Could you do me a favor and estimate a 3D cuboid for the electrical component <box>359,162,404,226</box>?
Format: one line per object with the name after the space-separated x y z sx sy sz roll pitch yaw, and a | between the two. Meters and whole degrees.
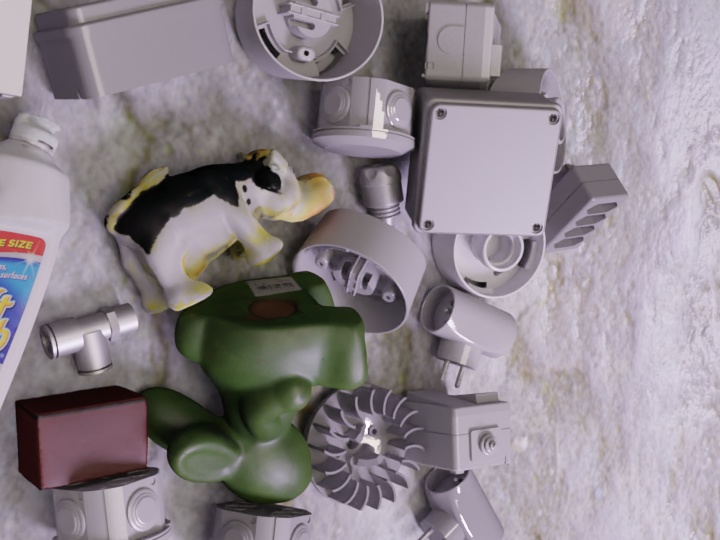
0.019 -0.056 0.879 0.035 0.035 0.061 -18 107 -32 | electrical component

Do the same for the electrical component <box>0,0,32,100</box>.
-0.282 -0.159 0.645 0.150 0.062 0.089 6 91 -35 | electrical component

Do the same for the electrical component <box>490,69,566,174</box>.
0.142 -0.125 0.930 0.099 0.064 0.099 -2 90 -65 | electrical component

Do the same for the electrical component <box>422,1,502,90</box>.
0.084 -0.179 0.878 0.061 0.096 0.061 4 93 5 | electrical component

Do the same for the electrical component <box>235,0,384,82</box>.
-0.041 -0.190 0.807 0.099 0.064 0.099 -4 96 -34 | electrical component

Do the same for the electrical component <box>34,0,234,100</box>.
-0.153 -0.156 0.725 0.113 0.078 0.057 -22 110 -31 | electrical component

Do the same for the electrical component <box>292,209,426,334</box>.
0.000 0.000 0.836 0.099 0.099 0.064 41 66 -30 | electrical component

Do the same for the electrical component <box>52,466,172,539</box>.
-0.173 0.168 0.742 0.080 0.080 0.051 -7 93 -34 | electrical component

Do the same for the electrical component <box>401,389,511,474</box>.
0.082 0.133 0.902 0.062 0.096 0.061 -2 90 -34 | electrical component

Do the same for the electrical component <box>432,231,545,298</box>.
0.111 -0.025 0.942 0.099 0.064 0.099 -5 104 -21 | electrical component

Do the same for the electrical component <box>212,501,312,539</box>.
-0.075 0.206 0.813 0.080 0.080 0.051 9 84 -35 | electrical component

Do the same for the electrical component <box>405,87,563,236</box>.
0.096 -0.086 0.855 0.109 0.056 0.108 1 112 -10 | electrical component

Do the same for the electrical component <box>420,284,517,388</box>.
0.089 0.062 0.931 0.077 0.044 0.079 24 81 -34 | electrical component

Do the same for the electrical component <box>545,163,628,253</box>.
0.186 -0.071 0.974 0.047 0.083 0.075 -8 61 -34 | electrical component

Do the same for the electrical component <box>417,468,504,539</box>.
0.080 0.220 0.940 0.079 0.044 0.077 -40 115 -25 | electrical component

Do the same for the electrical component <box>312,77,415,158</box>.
0.004 -0.117 0.836 0.080 0.080 0.051 7 87 -35 | electrical component
